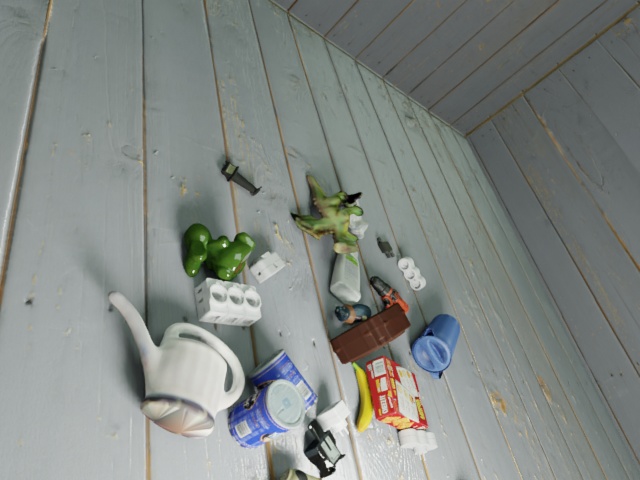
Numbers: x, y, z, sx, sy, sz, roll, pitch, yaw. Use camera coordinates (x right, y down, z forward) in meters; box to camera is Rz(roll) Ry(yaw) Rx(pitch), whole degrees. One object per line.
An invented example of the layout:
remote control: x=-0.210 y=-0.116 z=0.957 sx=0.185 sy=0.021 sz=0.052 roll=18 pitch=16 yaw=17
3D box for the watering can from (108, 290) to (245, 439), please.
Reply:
watering can: x=-0.298 y=0.255 z=1.030 sx=0.344 sy=0.102 sz=0.230 roll=35 pitch=35 yaw=-26

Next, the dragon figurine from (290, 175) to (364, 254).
dragon figurine: x=0.005 y=-0.089 z=1.768 sx=0.244 sy=0.120 sz=0.416 roll=-11 pitch=46 yaw=-46

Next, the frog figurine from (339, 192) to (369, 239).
frog figurine: x=0.117 y=-0.084 z=1.927 sx=0.140 sy=0.122 sz=0.156 roll=-78 pitch=160 yaw=-61
